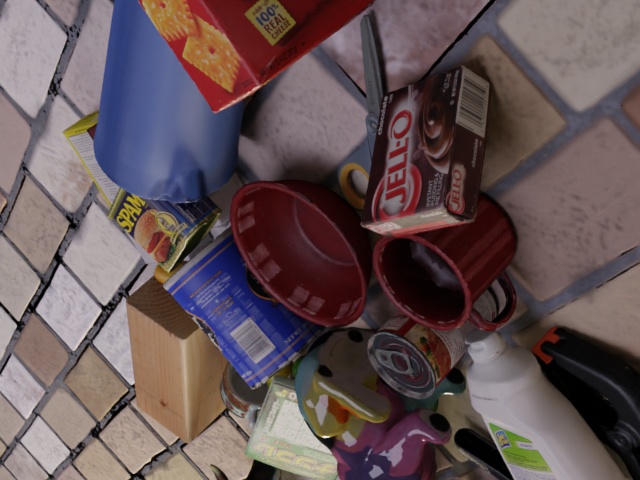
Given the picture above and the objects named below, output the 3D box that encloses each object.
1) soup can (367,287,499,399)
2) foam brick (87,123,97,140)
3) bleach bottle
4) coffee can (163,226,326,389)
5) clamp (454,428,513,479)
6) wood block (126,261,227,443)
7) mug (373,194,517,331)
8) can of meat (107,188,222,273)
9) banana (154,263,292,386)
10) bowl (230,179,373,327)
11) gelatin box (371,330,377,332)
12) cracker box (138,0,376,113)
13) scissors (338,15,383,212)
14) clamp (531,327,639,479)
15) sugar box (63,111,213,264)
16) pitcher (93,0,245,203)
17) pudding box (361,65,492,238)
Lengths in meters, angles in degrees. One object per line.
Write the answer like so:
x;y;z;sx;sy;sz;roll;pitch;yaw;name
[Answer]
0.097;0.076;0.905;0.069;0.102;0.068;29;141;26;soup can
-0.177;-0.111;1.049;0.051;0.078;0.053;-15;113;51;foam brick
0.197;0.179;0.885;0.103;0.068;0.251;-9;116;57;bleach bottle
-0.076;0.066;1.086;0.140;0.102;0.103;49;146;-1;coffee can
0.211;0.226;0.983;0.171;0.039;0.120;44;151;1;clamp
-0.162;0.133;1.259;0.091;0.090;0.206;31;142;22;wood block
0.111;0.020;0.853;0.117;0.081;0.093;46;146;5;mug
-0.150;-0.026;1.031;0.084;0.057;0.102;44;145;2;can of meat
-0.092;0.086;1.153;0.198;0.069;0.037;47;137;4;banana
-0.006;0.001;0.988;0.162;0.055;0.162;29;141;26;bowl
0.045;0.133;1.083;0.073;0.030;0.089;-5;120;48;gelatin box
-0.065;-0.222;0.740;0.072;0.164;0.213;-18;109;52;cracker box
0.036;-0.091;0.887;0.096;0.016;0.201;7;128;44;scissors
0.255;0.159;0.869;0.210;0.036;0.165;42;152;16;clamp
-0.195;-0.058;1.150;0.094;0.048;0.176;-5;123;49;sugar box
-0.123;-0.164;0.907;0.149;0.144;0.243;27;138;8;pitcher
0.078;-0.062;0.787;0.039;0.113;0.090;24;158;-33;pudding box
